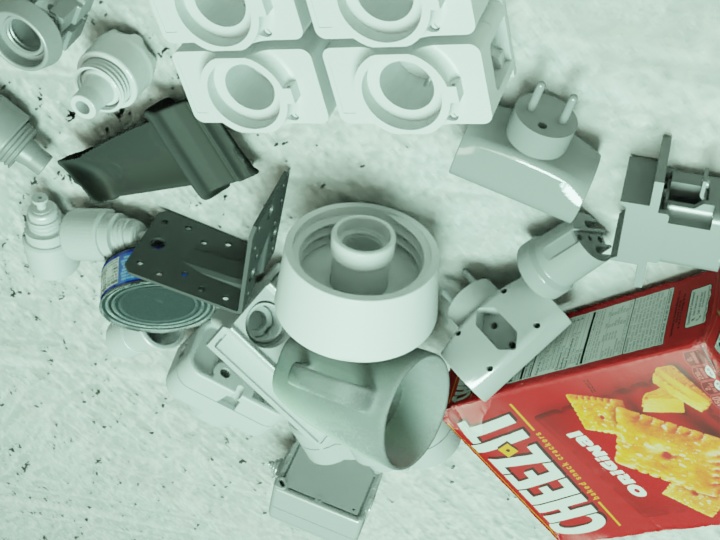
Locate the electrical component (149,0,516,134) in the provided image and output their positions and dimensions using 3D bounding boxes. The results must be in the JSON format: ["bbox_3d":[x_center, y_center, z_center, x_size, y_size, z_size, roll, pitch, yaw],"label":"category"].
[{"bbox_3d":[-0.018,-0.136,0.594,0.186,0.060,0.105,4,134,24],"label":"electrical component"}]

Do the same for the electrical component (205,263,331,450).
[{"bbox_3d":[-0.050,0.064,0.804,0.121,0.078,0.063,46,164,-20],"label":"electrical component"}]

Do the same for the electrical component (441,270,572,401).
[{"bbox_3d":[0.085,0.033,0.711,0.079,0.077,0.043,49,-175,31],"label":"electrical component"}]

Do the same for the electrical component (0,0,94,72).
[{"bbox_3d":[-0.198,-0.156,0.668,0.048,0.055,0.066,33,138,-7],"label":"electrical component"}]

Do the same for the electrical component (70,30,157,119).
[{"bbox_3d":[-0.160,-0.120,0.680,0.043,0.062,0.043,14,137,14],"label":"electrical component"}]

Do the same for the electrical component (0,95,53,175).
[{"bbox_3d":[-0.250,-0.093,0.767,0.062,0.043,0.043,39,137,-16],"label":"electrical component"}]

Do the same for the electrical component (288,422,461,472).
[{"bbox_3d":[0.017,0.135,0.856,0.138,0.052,0.073,-4,130,30],"label":"electrical component"}]

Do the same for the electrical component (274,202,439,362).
[{"bbox_3d":[0.000,0.000,0.691,0.108,0.108,0.060,16,131,12],"label":"electrical component"}]

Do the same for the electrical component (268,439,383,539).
[{"bbox_3d":[-0.036,0.190,0.931,0.096,0.061,0.061,21,138,7],"label":"electrical component"}]

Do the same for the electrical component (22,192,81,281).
[{"bbox_3d":[-0.241,-0.027,0.832,0.040,0.040,0.078,16,137,12],"label":"electrical component"}]

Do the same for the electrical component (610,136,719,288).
[{"bbox_3d":[0.180,-0.030,0.615,0.064,0.042,0.081,12,137,14],"label":"electrical component"}]

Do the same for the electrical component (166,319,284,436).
[{"bbox_3d":[-0.103,0.089,0.861,0.095,0.053,0.059,30,139,-17],"label":"electrical component"}]

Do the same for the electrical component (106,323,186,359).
[{"bbox_3d":[-0.178,0.050,0.878,0.065,0.044,0.044,-20,121,45],"label":"electrical component"}]

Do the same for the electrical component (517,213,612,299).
[{"bbox_3d":[0.127,-0.009,0.665,0.040,0.040,0.046,40,131,-15],"label":"electrical component"}]

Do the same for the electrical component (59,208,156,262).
[{"bbox_3d":[-0.188,-0.026,0.806,0.078,0.040,0.040,2,133,25],"label":"electrical component"}]

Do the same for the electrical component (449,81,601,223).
[{"bbox_3d":[0.099,-0.073,0.610,0.077,0.043,0.079,23,138,4],"label":"electrical component"}]
